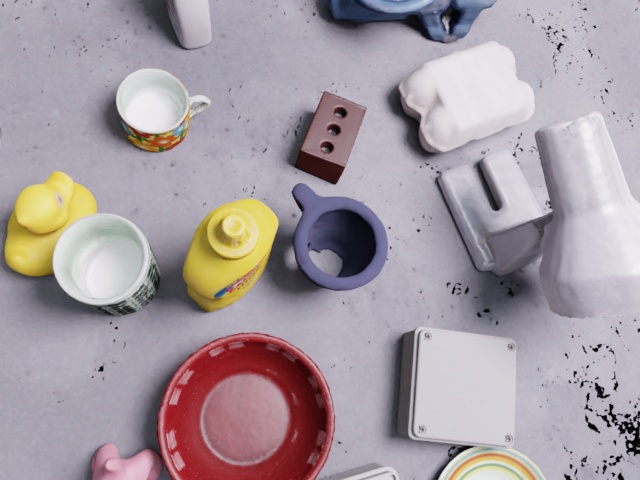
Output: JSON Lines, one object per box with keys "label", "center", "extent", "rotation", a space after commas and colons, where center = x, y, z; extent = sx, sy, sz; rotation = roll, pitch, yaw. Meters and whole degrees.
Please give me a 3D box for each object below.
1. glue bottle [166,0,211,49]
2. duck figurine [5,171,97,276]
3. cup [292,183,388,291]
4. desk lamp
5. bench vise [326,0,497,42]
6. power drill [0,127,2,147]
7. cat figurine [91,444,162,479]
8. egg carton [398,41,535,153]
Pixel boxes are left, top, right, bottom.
{"label": "glue bottle", "center": [-0.140, -0.272, 0.581], "extent": [0.037, 0.173, 0.078], "rotation": [-21, 81, -14]}
{"label": "duck figurine", "center": [-0.262, -0.019, 0.542], "extent": [0.077, 0.086, 0.105], "rotation": [29, 73, -2]}
{"label": "cup", "center": [0.005, 0.002, 0.580], "extent": [0.092, 0.095, 0.118], "rotation": [-36, 85, -16]}
{"label": "desk lamp", "center": [0.227, -0.021, 0.563], "extent": [0.118, 0.213, 0.203], "rotation": [-22, 81, -14]}
{"label": "bench vise", "center": [0.122, -0.314, 0.613], "extent": [0.207, 0.219, 0.121], "rotation": [-15, 79, -13]}
{"label": "power drill", "center": [-0.349, -0.099, 0.483], "extent": [0.076, 0.208, 0.229], "rotation": [1, 76, -9]}
{"label": "cat figurine", "center": [-0.177, 0.243, 0.477], "extent": [0.067, 0.117, 0.128], "rotation": [6, 75, -8]}
{"label": "egg carton", "center": [0.170, -0.165, 0.664], "extent": [0.150, 0.069, 0.107], "rotation": [-23, 81, -14]}
